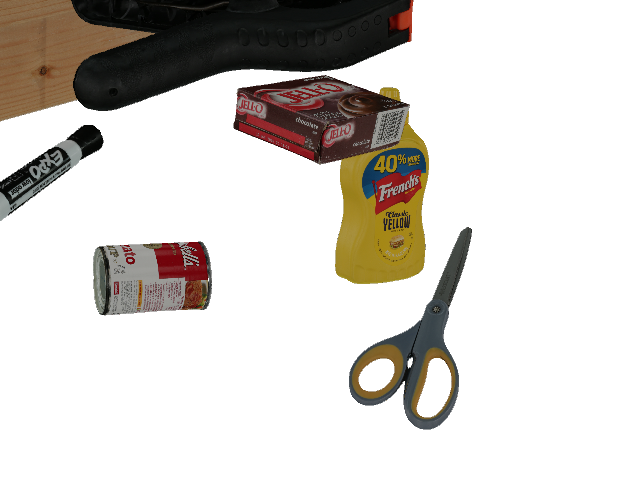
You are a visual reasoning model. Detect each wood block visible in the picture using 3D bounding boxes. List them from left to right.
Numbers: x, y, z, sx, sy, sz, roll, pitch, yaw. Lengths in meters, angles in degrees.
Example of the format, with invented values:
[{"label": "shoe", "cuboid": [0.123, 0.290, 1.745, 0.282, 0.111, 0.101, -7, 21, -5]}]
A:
[{"label": "wood block", "cuboid": [-0.194, -0.173, 0.842, 0.205, 0.091, 0.090, -23, 53, -35]}]

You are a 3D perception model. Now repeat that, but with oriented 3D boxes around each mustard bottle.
[{"label": "mustard bottle", "cuboid": [0.064, -0.056, 1.067, 0.096, 0.192, 0.058, -7, 18, -31]}]

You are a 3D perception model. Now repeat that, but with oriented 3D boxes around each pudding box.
[{"label": "pudding box", "cuboid": [0.001, -0.097, 0.840, 0.090, 0.039, 0.113, 26, 25, 32]}]

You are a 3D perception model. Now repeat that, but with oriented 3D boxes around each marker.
[{"label": "marker", "cuboid": [-0.171, -0.042, 0.656, 0.020, 0.020, 0.121, 0, 28, 25]}]

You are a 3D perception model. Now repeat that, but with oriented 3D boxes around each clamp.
[{"label": "clamp", "cuboid": [-0.038, -0.097, 0.501, 0.171, 0.039, 0.120, -4, 40, -1]}]

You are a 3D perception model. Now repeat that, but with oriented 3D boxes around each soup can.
[{"label": "soup can", "cuboid": [-0.163, 0.037, 1.031, 0.102, 0.068, 0.069, -2, 1, -22]}]

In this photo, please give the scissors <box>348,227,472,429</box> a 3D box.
[{"label": "scissors", "cuboid": [0.076, 0.066, 0.878, 0.096, 0.201, 0.016, -1, -41, 10]}]
